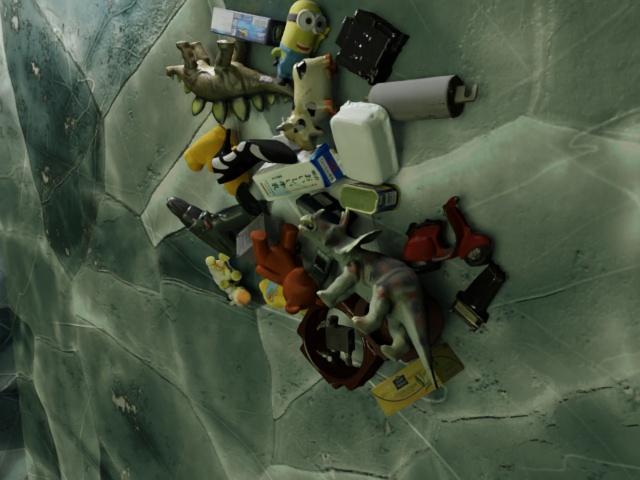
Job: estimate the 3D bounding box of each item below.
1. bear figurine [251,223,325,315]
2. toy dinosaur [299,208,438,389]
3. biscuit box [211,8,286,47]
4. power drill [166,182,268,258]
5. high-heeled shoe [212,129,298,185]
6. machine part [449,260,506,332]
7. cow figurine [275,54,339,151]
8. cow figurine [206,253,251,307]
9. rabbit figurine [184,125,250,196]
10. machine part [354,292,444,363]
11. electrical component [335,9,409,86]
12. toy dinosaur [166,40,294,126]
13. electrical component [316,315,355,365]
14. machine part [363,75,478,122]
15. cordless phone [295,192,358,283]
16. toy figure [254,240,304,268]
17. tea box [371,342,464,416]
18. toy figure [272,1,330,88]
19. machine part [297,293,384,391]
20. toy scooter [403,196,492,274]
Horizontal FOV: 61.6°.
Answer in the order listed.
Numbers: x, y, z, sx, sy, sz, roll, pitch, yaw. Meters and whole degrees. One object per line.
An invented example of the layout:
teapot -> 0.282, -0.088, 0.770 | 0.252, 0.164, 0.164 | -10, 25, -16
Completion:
bear figurine -> -0.067, 0.066, 1.190 | 0.196, 0.120, 0.131 | 43, 138, 48
toy dinosaur -> 0.119, 0.090, 1.024 | 0.405, 0.131, 0.192 | 37, 83, 31
biscuit box -> -0.170, -0.503, 1.272 | 0.203, 0.063, 0.059 | 26, 115, 33
power drill -> -0.253, -0.064, 1.370 | 0.207, 0.086, 0.231 | -31, 115, 25
high-heeled shoe -> -0.156, -0.164, 1.228 | 0.249, 0.086, 0.145 | 26, 118, 34
machine part -> 0.304, 0.105, 1.019 | 0.084, 0.039, 0.138 | 45, 127, 33
cow figurine -> -0.026, -0.288, 1.149 | 0.127, 0.085, 0.194 | 1, 91, 20
cow figurine -> -0.245, 0.119, 1.459 | 0.167, 0.068, 0.098 | 55, 160, 20
rabbit figurine -> -0.233, -0.200, 1.378 | 0.162, 0.122, 0.173 | -28, 95, 31
machine part -> 0.161, 0.160, 1.089 | 0.179, 0.056, 0.179 | -4, 73, 14
electrical component -> 0.094, -0.389, 1.078 | 0.134, 0.058, 0.114 | 42, 121, 25
toy dinosaur -> -0.220, -0.387, 1.320 | 0.472, 0.105, 0.198 | 14, 116, 33
electrical component -> 0.033, 0.215, 1.152 | 0.078, 0.045, 0.102 | 13, 107, 39
machine part -> 0.181, -0.264, 1.017 | 0.243, 0.079, 0.079 | 8, 104, 38
cordless phone -> -0.003, -0.004, 1.229 | 0.147, 0.089, 0.184 | 38, 128, 28
toy figure -> -0.102, 0.041, 1.335 | 0.154, 0.064, 0.058 | -25, 54, 43
tea box -> 0.199, 0.288, 1.106 | 0.169, 0.098, 0.068 | -45, 70, 39
toy figure -> -0.052, -0.429, 1.177 | 0.089, 0.082, 0.180 | 42, 125, 24
machine part -> 0.053, 0.223, 1.223 | 0.202, 0.087, 0.201 | 46, 125, 25
toy scooter -> 0.233, -0.009, 1.030 | 0.184, 0.075, 0.135 | -12, 92, 38
